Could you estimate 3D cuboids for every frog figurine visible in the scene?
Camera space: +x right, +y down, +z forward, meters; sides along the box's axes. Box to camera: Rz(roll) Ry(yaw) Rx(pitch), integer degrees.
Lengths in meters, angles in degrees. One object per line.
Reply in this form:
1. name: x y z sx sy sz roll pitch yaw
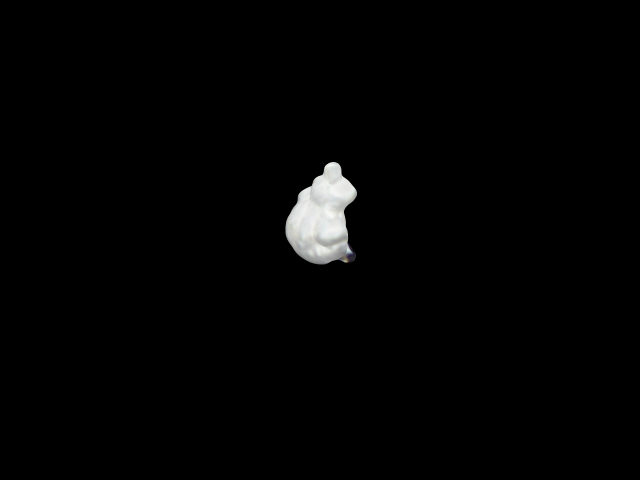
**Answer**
1. frog figurine: 0.003 -0.043 0.850 0.123 0.141 0.155 -9 -42 -8
